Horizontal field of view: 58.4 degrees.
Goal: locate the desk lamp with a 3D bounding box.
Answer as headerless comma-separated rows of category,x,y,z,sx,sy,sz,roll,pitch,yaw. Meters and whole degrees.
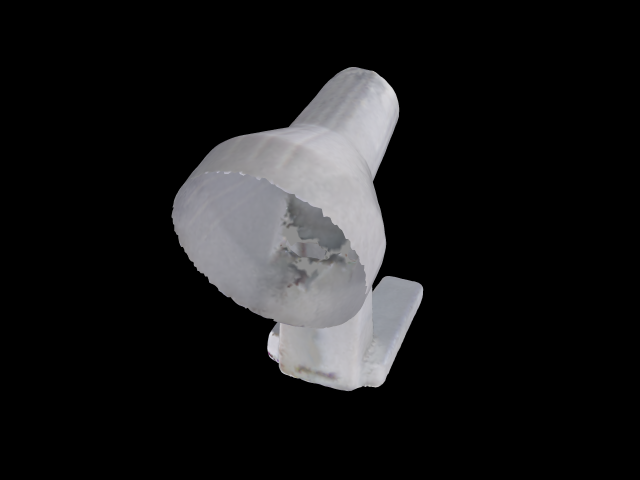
desk lamp,0.004,0.001,0.400,0.117,0.214,0.203,12,33,20
